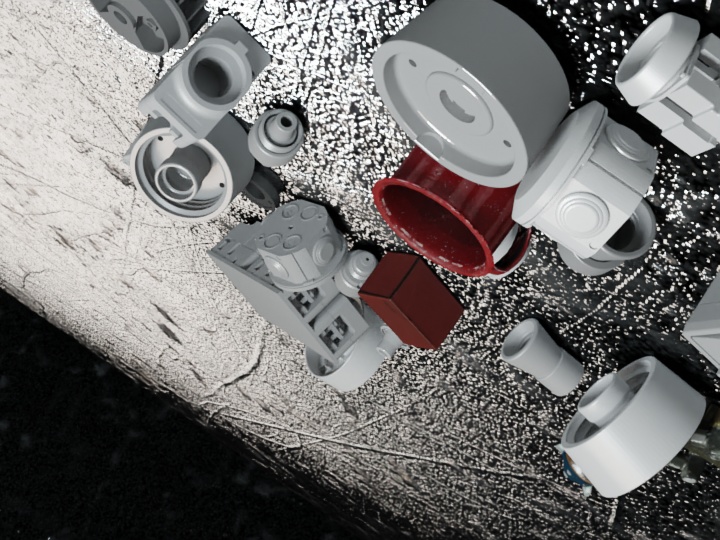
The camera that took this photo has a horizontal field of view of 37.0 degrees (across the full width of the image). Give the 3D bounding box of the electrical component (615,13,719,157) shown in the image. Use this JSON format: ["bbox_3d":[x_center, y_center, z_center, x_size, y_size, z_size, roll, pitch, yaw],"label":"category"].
[{"bbox_3d":[0.156,-0.089,0.511,0.055,0.048,0.066,33,163,-11],"label":"electrical component"}]

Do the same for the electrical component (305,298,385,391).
[{"bbox_3d":[-0.015,0.078,1.158,0.064,0.099,0.099,39,163,-24],"label":"electrical component"}]

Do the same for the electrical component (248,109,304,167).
[{"bbox_3d":[-0.066,-0.111,0.876,0.043,0.043,0.062,39,161,-5],"label":"electrical component"}]

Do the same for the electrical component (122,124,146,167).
[{"bbox_3d":[-0.176,-0.108,1.070,0.096,0.061,0.062,38,161,-24],"label":"electrical component"}]

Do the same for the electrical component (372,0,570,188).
[{"bbox_3d":[0.067,-0.106,0.606,0.108,0.060,0.108,37,162,14],"label":"electrical component"}]

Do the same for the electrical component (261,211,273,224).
[{"bbox_3d":[-0.083,-0.044,1.084,0.035,0.035,0.061,46,163,-23],"label":"electrical component"}]

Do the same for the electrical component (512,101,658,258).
[{"bbox_3d":[0.126,-0.051,0.606,0.051,0.080,0.080,33,162,-4],"label":"electrical component"}]

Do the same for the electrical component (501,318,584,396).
[{"bbox_3d":[0.158,0.077,0.917,0.065,0.044,0.044,38,163,-17],"label":"electrical component"}]

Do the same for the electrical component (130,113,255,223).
[{"bbox_3d":[-0.156,-0.094,0.977,0.108,0.060,0.108,8,127,11],"label":"electrical component"}]

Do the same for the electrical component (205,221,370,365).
[{"bbox_3d":[-0.076,0.017,1.136,0.105,0.060,0.186,53,165,-30],"label":"electrical component"}]

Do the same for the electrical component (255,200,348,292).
[{"bbox_3d":[-0.056,-0.023,1.013,0.080,0.080,0.051,21,151,41],"label":"electrical component"}]

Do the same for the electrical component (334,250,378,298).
[{"bbox_3d":[0.000,0.000,1.025,0.040,0.040,0.078,37,162,1],"label":"electrical component"}]

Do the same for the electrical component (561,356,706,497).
[{"bbox_3d":[0.202,0.113,0.822,0.060,0.108,0.108,45,162,-1],"label":"electrical component"}]

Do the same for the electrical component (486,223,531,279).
[{"bbox_3d":[0.091,-0.027,0.782,0.055,0.045,0.045,44,161,-21],"label":"electrical component"}]

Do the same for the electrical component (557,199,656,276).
[{"bbox_3d":[0.154,-0.022,0.676,0.045,0.045,0.055,38,162,-2],"label":"electrical component"}]

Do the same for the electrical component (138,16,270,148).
[{"bbox_3d":[-0.117,-0.143,0.818,0.050,0.089,0.056,44,161,-18],"label":"electrical component"}]

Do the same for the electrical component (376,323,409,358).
[{"bbox_3d":[0.040,0.058,1.053,0.048,0.062,0.048,33,162,13],"label":"electrical component"}]

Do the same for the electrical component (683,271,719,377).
[{"bbox_3d":[0.239,0.037,0.632,0.062,0.061,0.096,41,162,-11],"label":"electrical component"}]
